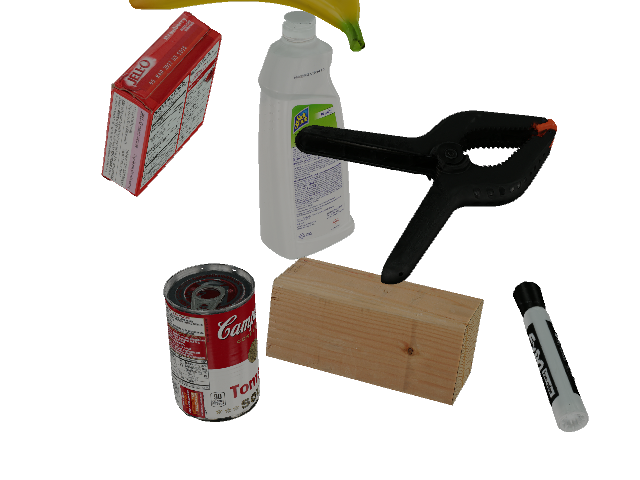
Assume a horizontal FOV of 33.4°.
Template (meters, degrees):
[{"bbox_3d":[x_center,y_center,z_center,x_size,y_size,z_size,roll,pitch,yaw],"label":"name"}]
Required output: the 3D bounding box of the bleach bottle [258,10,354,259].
[{"bbox_3d":[-0.014,-0.107,1.060,0.102,0.251,0.068,-26,43,-33],"label":"bleach bottle"}]

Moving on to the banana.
[{"bbox_3d":[-0.051,-0.194,0.825,0.198,0.069,0.037,13,-39,16],"label":"banana"}]

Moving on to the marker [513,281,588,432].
[{"bbox_3d":[0.144,0.069,0.675,0.020,0.020,0.121,0,39,-6],"label":"marker"}]

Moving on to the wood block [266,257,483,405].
[{"bbox_3d":[0.056,0.093,1.128,0.206,0.091,0.090,13,21,17],"label":"wood block"}]

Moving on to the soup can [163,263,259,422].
[{"bbox_3d":[-0.081,0.078,0.812,0.068,0.102,0.068,-1,28,0],"label":"soup can"}]

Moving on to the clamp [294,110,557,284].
[{"bbox_3d":[0.102,-0.049,0.854,0.209,0.164,0.036,-13,-35,-14],"label":"clamp"}]

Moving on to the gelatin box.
[{"bbox_3d":[-0.094,-0.079,0.625,0.030,0.073,0.089,32,-34,6],"label":"gelatin box"}]
